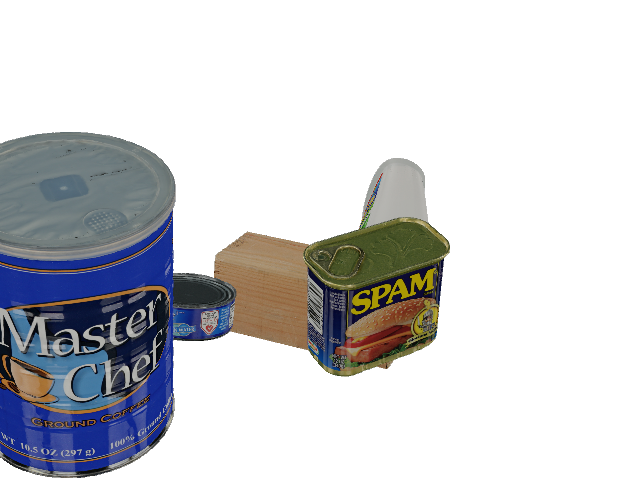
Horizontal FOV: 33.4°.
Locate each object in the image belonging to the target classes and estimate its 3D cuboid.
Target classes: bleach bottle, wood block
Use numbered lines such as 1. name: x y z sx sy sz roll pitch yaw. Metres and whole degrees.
1. bleach bottle: 0.065 -0.011 1.012 0.068 0.103 0.250 19 22 -2
2. wood block: -0.007 0.064 1.179 0.206 0.091 0.090 12 23 18

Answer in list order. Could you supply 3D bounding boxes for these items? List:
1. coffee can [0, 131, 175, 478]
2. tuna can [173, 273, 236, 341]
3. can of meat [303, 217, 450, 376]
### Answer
1. coffee can: -0.123 0.032 0.530 0.103 0.140 0.103 4 34 -3
2. tuna can: -0.117 0.057 0.930 0.086 0.034 0.086 6 16 -2
3. can of meat: 0.039 0.041 0.764 0.102 0.084 0.057 -17 38 -24
